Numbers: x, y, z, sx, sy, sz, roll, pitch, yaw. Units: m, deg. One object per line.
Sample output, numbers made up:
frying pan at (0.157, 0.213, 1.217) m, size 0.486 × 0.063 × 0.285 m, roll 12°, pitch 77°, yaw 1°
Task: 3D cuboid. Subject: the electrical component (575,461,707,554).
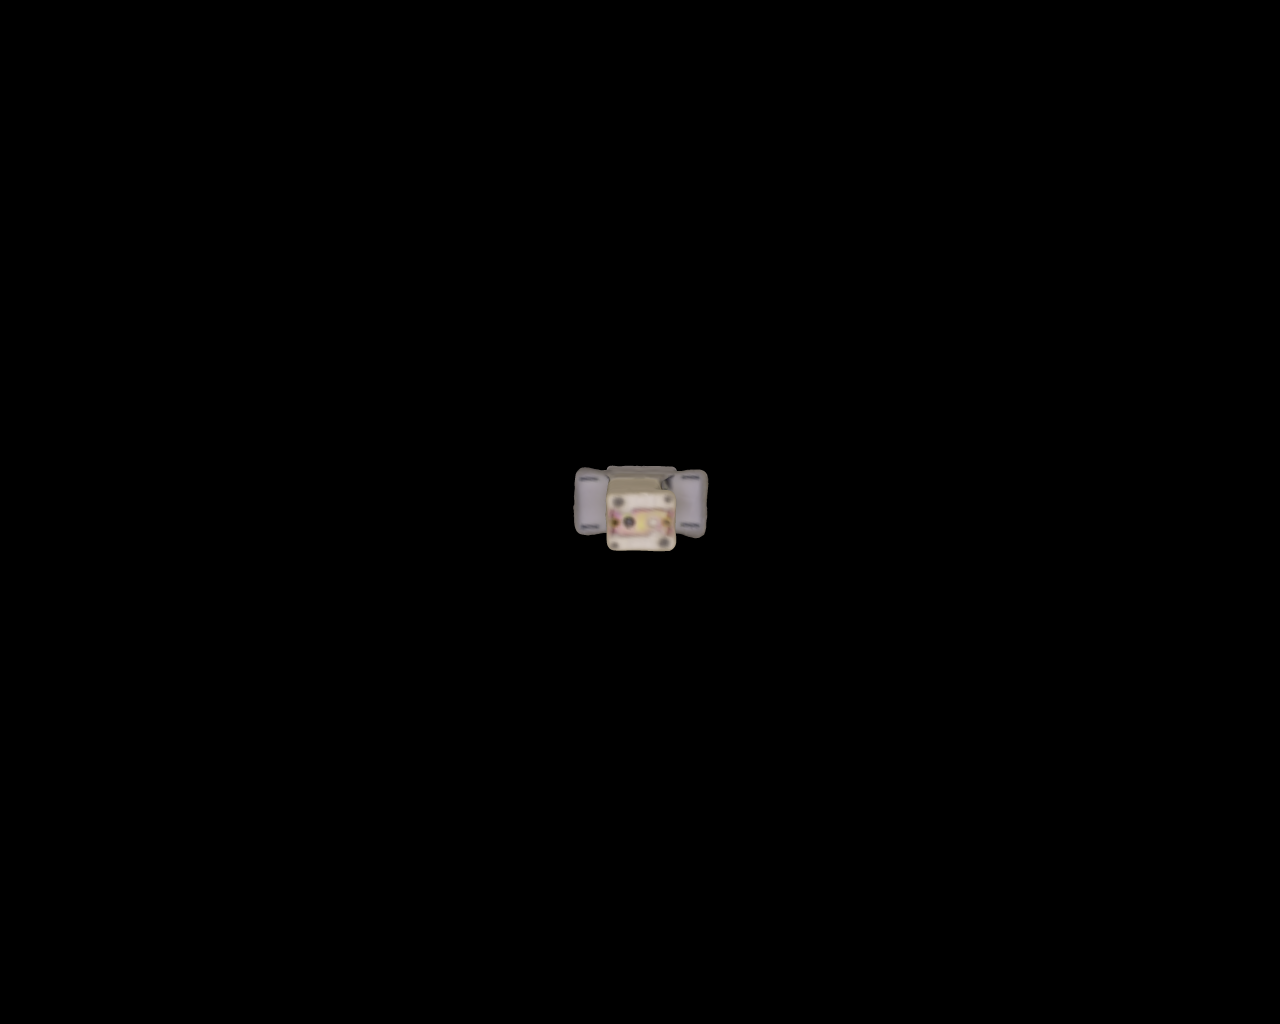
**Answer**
electrical component at (0.001, -0.003, 0.650) m, size 0.081 × 0.042 × 0.064 m, roll 0°, pitch 17°, yaw 0°
